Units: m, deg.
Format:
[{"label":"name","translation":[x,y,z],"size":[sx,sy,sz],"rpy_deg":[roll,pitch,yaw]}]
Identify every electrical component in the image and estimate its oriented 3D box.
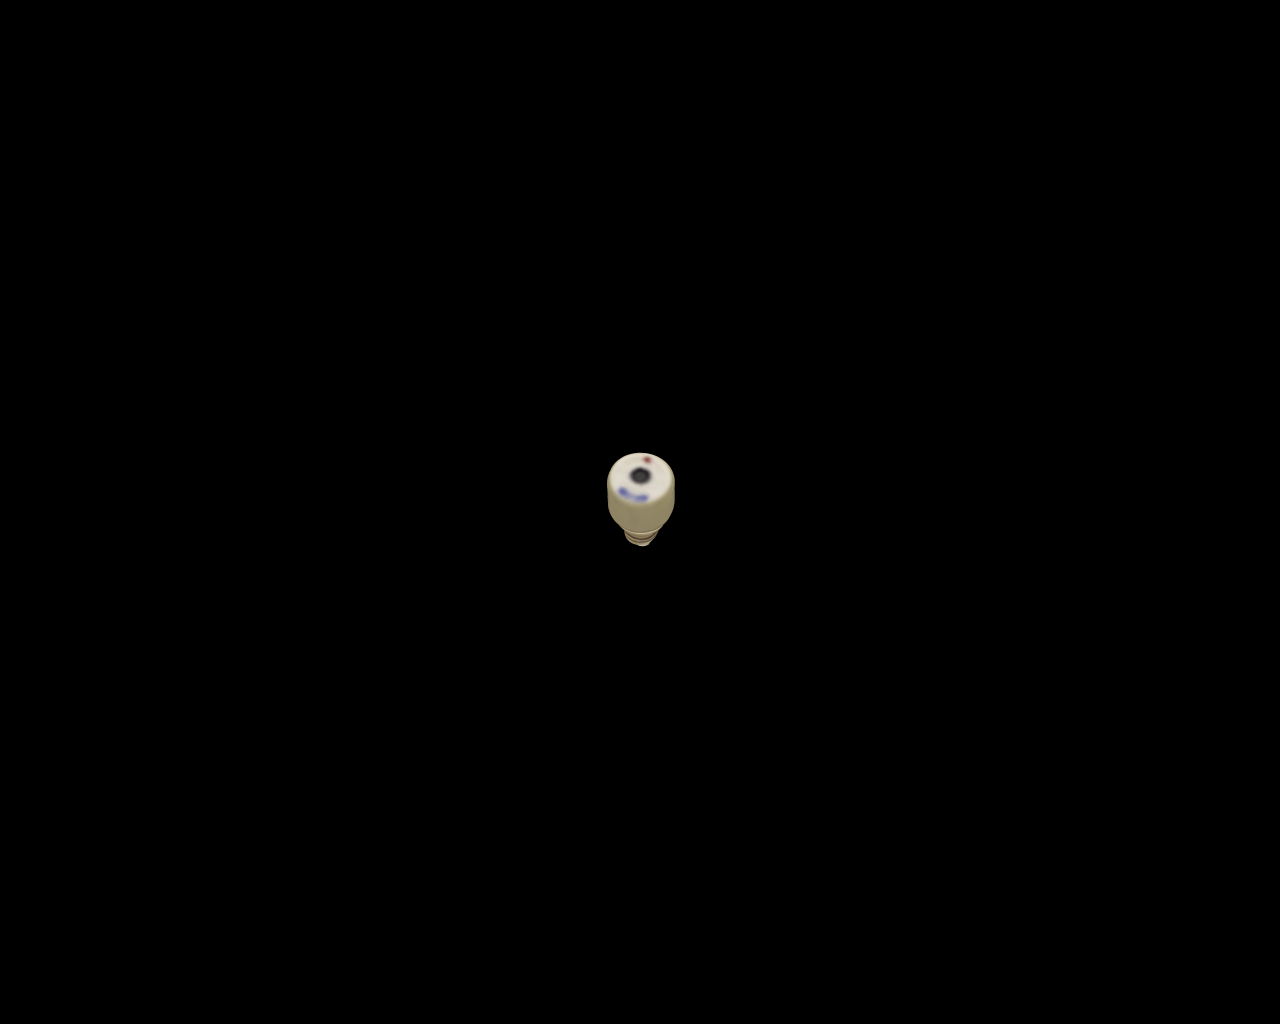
[{"label":"electrical component","translation":[0.001,-0.003,0.650],"size":[0.040,0.040,0.078],"rpy_deg":[0,-34,0]}]
